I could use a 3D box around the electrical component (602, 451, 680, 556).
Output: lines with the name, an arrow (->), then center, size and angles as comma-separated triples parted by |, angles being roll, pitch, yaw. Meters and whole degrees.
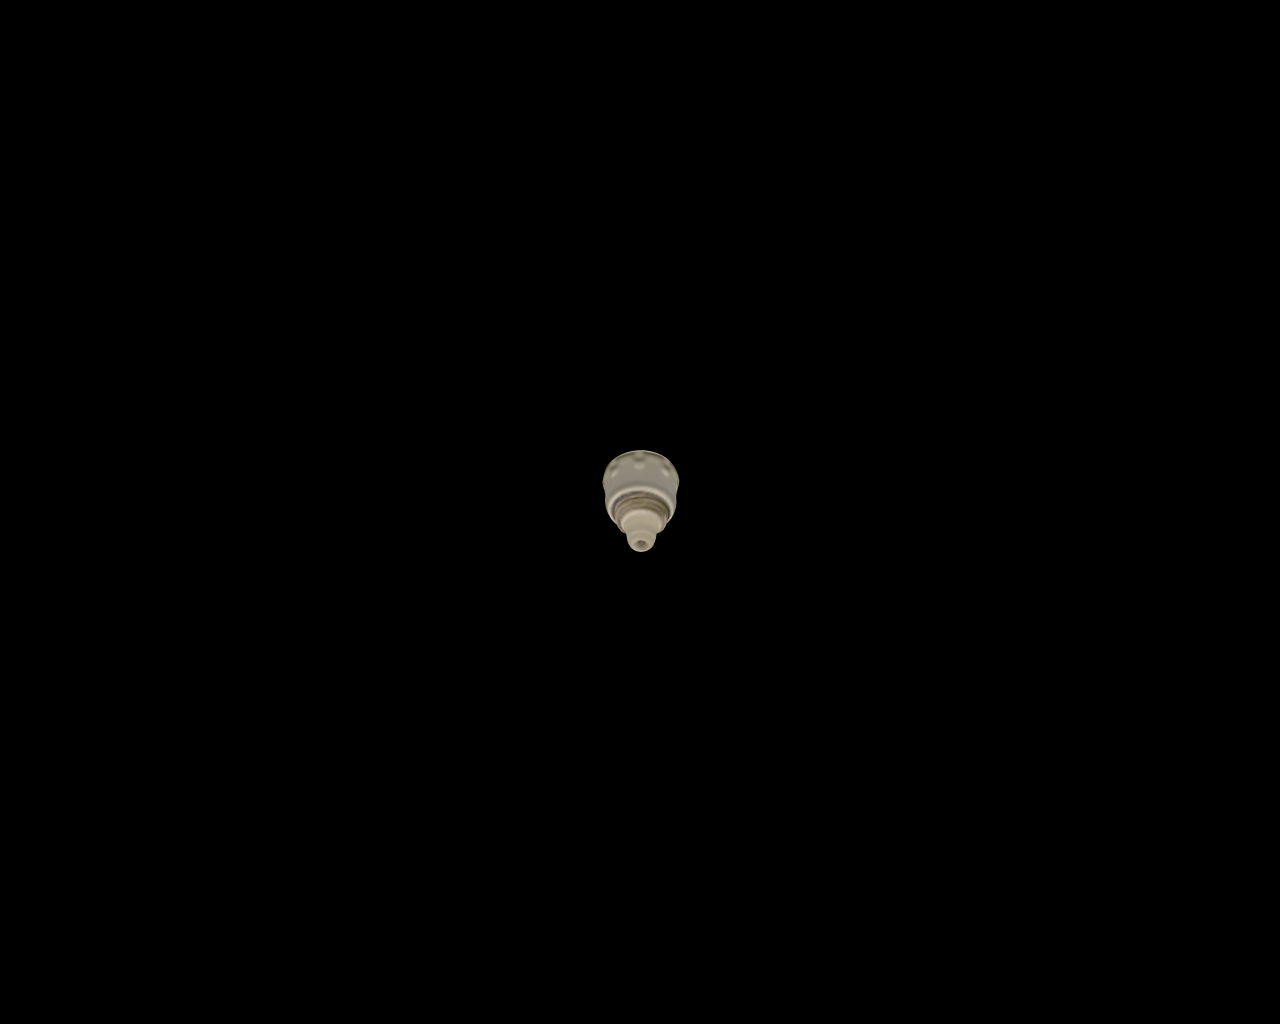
electrical component -> 0.001, -0.003, 0.650 | 0.048, 0.062, 0.048 | 0, -42, 0
